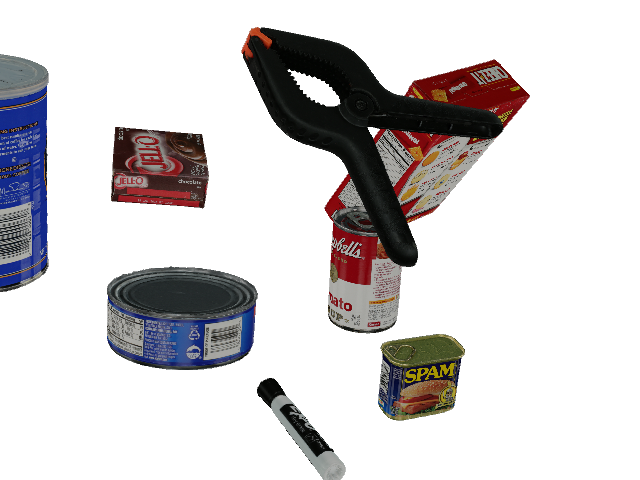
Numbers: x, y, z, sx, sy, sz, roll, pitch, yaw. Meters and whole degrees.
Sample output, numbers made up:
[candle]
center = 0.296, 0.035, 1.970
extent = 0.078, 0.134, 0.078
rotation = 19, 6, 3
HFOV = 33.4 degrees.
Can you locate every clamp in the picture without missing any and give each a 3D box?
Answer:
[clamp]
center = 0.025, -0.084, 0.808
extent = 0.210, 0.164, 0.036
rotation = 31, -33, -4

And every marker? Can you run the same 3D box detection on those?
[marker]
center = -0.018, 0.143, 0.821
extent = 0.020, 0.020, 0.121
rotation = 0, 26, -31

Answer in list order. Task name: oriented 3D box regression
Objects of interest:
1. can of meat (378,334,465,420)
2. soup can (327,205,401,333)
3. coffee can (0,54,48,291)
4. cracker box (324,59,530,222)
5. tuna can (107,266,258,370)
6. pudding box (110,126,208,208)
[can of meat]
center = 0.123, 0.170, 1.323
extent = 0.102, 0.084, 0.057
rotation = -6, 27, -21
[soup can]
center = 0.042, 0.027, 0.995
extent = 0.068, 0.102, 0.068
rotation = 3, 23, -1
[coffee can]
center = -0.237, -0.048, 0.723
extent = 0.103, 0.140, 0.103
rotation = 5, 22, -2
[cracker box]
center = 0.118, -0.101, 1.226
extent = 0.163, 0.072, 0.214
rotation = -23, -23, -45
[tuna can]
center = -0.080, 0.044, 0.613
extent = 0.086, 0.034, 0.086
rotation = 4, 16, -1
[pudding box]
center = -0.159, -0.072, 1.045
extent = 0.090, 0.039, 0.113
rotation = 5, 24, -12
